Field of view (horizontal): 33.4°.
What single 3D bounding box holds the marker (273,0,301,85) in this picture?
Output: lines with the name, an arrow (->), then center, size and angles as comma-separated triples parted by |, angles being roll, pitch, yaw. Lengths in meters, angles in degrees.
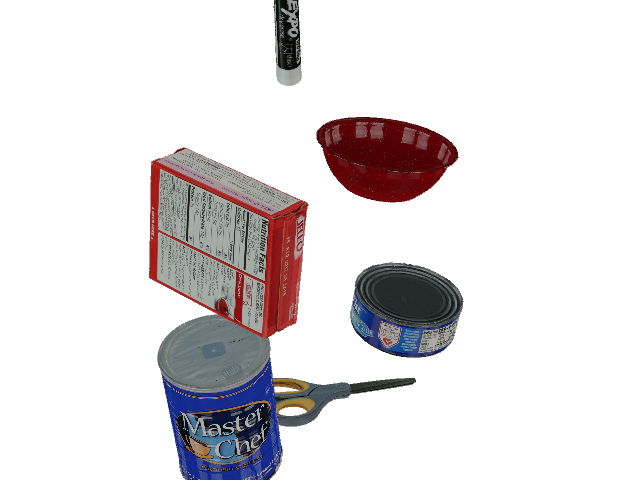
marker -> -0.024, -0.163, 0.760 | 0.020, 0.020, 0.121 | 0, -43, 1

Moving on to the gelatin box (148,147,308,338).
gelatin box -> -0.050, 0.000, 0.564 | 0.089, 0.073, 0.030 | 24, 34, 30

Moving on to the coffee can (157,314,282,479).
coffee can -> -0.092, 0.155, 1.006 | 0.103, 0.140, 0.103 | -3, 35, 2

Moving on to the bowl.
bowl -> 0.072, -0.087, 1.210 | 0.162, 0.055, 0.162 | 6, 27, -3

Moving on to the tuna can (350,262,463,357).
tuna can -> 0.067, 0.054, 0.840 | 0.086, 0.034, 0.086 | 7, 31, -4

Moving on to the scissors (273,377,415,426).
scissors -> 0.019, 0.179, 1.203 | 0.201, 0.016, 0.096 | 2, 23, -9
